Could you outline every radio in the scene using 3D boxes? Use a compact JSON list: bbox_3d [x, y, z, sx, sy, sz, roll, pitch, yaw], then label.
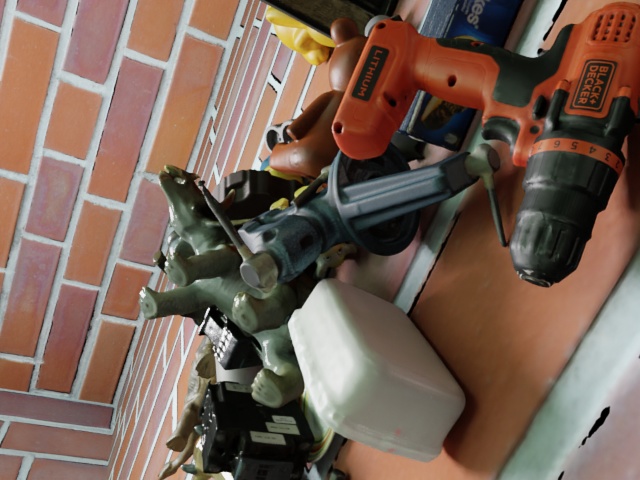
[{"bbox_3d":[-0.002,-0.368,0.752,0.131,0.229,0.073,-63,23,15],"label":"radio"}]

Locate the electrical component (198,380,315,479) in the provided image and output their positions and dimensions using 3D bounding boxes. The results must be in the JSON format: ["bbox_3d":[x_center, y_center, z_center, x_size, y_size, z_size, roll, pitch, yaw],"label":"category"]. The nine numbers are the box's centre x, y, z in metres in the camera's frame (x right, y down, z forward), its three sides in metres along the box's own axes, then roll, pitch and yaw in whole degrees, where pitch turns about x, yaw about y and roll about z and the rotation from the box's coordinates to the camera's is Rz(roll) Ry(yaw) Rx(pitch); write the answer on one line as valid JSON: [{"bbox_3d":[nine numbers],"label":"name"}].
[{"bbox_3d":[-0.074,0.217,0.603,0.134,0.115,0.058,-133,57,-69],"label":"electrical component"}]

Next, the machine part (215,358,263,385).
[{"bbox_3d":[-0.121,0.179,0.816,0.079,0.079,0.243,-47,47,51],"label":"machine part"}]

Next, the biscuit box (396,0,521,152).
[{"bbox_3d":[0.133,-0.190,0.510,0.063,0.059,0.202,-127,55,-67],"label":"biscuit box"}]

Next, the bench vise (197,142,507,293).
[{"bbox_3d":[0.039,-0.032,0.484,0.241,0.223,0.128,-14,96,45],"label":"bench vise"}]

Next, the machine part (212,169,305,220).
[{"bbox_3d":[-0.090,-0.025,0.812,0.179,0.179,0.056,-56,28,40],"label":"machine part"}]

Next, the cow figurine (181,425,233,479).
[{"bbox_3d":[-0.088,0.284,0.635,0.085,0.127,0.195,-69,23,5],"label":"cow figurine"}]

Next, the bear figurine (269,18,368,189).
[{"bbox_3d":[0.024,-0.167,0.692,0.132,0.120,0.195,-169,96,-73],"label":"bear figurine"}]

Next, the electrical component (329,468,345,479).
[{"bbox_3d":[0.011,0.280,0.531,0.094,0.021,0.063,-71,21,6],"label":"electrical component"}]

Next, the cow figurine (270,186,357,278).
[{"bbox_3d":[-0.003,-0.001,0.691,0.068,0.098,0.167,-31,28,-3],"label":"cow figurine"}]

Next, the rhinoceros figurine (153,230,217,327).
[{"bbox_3d":[-0.188,0.043,0.816,0.073,0.112,0.190,-37,46,8],"label":"rhinoceros figurine"}]

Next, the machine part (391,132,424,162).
[{"bbox_3d":[0.101,-0.152,0.598,0.084,0.039,0.139,-3,71,60],"label":"machine part"}]

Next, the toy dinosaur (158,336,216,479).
[{"bbox_3d":[-0.172,0.204,0.945,0.471,0.105,0.199,-62,17,1],"label":"toy dinosaur"}]

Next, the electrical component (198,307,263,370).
[{"bbox_3d":[-0.089,0.131,0.668,0.119,0.075,0.047,39,113,34],"label":"electrical component"}]

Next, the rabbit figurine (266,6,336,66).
[{"bbox_3d":[-0.008,-0.382,0.923,0.122,0.162,0.173,-58,41,8],"label":"rabbit figurine"}]

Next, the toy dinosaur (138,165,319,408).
[{"bbox_3d":[-0.062,0.066,0.623,0.405,0.192,0.131,35,124,22],"label":"toy dinosaur"}]

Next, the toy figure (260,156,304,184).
[{"bbox_3d":[-0.063,-0.095,0.916,0.180,0.089,0.082,-92,10,-58],"label":"toy figure"}]
